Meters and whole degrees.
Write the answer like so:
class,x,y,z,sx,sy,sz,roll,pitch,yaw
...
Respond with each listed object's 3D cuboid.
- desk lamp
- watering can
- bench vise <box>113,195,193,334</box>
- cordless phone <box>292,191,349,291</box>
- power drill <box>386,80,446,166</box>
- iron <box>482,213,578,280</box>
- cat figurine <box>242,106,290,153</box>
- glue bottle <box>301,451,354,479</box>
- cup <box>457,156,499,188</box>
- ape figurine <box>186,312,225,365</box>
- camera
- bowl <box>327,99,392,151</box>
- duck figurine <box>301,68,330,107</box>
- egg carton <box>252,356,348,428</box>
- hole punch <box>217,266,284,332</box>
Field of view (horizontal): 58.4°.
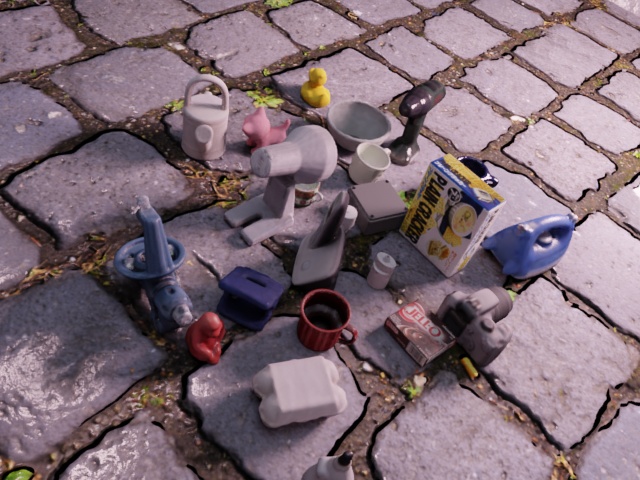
class,x,y,z,sx,sy,sz,roll,pitch,yaw
desk lamp,-0.078,-0.120,1.166,0.204,0.213,0.117,-31,63,-34
watering can,-0.250,-0.274,1.265,0.101,0.194,0.172,-14,55,-25
bench vise,-0.263,0.039,0.973,0.207,0.220,0.122,36,51,17
cordless phone,0.010,0.004,1.102,0.094,0.185,0.147,13,48,-4
power drill,0.229,-0.291,1.402,0.075,0.208,0.230,31,49,13
iron,0.498,-0.011,1.279,0.259,0.141,0.118,-15,55,-26
cat figurine,-0.128,-0.257,1.336,0.128,0.118,0.067,-9,53,-22
glue bottle,0.020,0.338,0.823,0.078,0.173,0.037,13,48,-4
cup,0.361,-0.137,1.382,0.117,0.095,0.092,22,48,5
ape figurine,-0.191,0.158,0.976,0.076,0.092,0.078,35,50,16
camera,0.328,0.148,1.122,0.137,0.101,0.143,-21,58,-30
bowl,0.091,-0.275,1.441,0.167,0.075,0.167,8,48,-9
duck figurine,-0.006,-0.413,1.527,0.078,0.086,0.104,-12,54,-24
egg carton,-0.034,0.253,0.952,0.150,0.069,0.107,-6,52,-20
hole punch,-0.128,0.093,1.050,0.108,0.091,0.101,24,48,6
